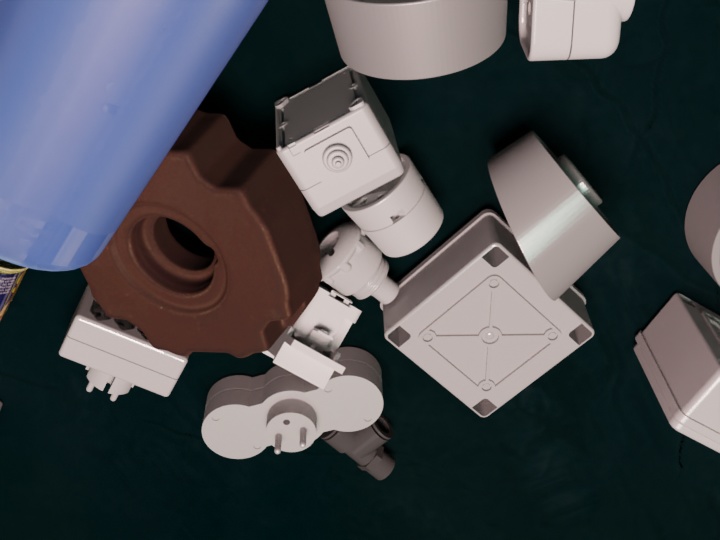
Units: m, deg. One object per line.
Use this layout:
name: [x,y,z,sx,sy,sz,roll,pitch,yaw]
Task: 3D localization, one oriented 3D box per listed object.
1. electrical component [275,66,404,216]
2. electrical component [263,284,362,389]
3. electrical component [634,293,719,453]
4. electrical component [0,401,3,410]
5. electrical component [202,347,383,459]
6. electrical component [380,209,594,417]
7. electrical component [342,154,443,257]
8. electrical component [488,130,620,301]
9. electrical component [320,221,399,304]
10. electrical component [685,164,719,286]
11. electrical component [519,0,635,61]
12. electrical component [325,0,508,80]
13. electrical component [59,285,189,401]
electrical component: [-0.012,-0.077,0.668,0.062,0.096,0.061,-27,118,10]
electrical component: [-0.033,0.043,0.755,0.042,0.081,0.063,30,87,-19]
electrical component: [0.263,0.082,0.763,0.109,0.108,0.056,27,114,-16]
electrical component: [-0.317,0.126,0.792,0.076,0.083,0.047,-32,116,16]
electrical component: [-0.050,0.109,0.793,0.138,0.073,0.052,-15,120,8]
electrical component: [0.089,0.032,0.759,0.109,0.056,0.109,40,112,-22]
electrical component: [0.023,-0.042,0.716,0.055,0.055,0.047,-30,120,16]
electrical component: [0.120,-0.038,0.695,0.064,0.099,0.099,-40,114,13]
electrical component: [0.000,0.000,0.745,0.062,0.048,0.048,38,113,-25]
electrical component: [0.282,-0.024,0.727,0.108,0.060,0.108,-1,121,-1]
electrical component: [0.129,-0.175,0.638,0.059,0.053,0.095,-2,121,0]
electrical component: [0.034,-0.149,0.624,0.108,0.108,0.060,-8,127,3]
electrical component: [-0.175,0.064,0.779,0.083,0.047,0.075,24,118,-15]
